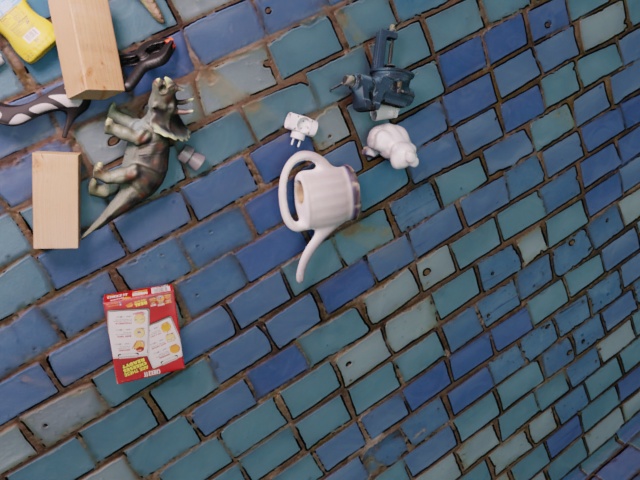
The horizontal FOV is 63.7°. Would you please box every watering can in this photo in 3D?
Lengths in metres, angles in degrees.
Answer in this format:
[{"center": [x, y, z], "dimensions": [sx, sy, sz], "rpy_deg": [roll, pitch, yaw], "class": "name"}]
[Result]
[{"center": [0.004, -0.069, 1.374], "dimensions": [0.225, 0.105, 0.344], "rpy_deg": [-11, 104, -20], "class": "watering can"}]

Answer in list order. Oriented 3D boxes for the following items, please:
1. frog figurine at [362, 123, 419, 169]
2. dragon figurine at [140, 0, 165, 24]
[{"center": [0.204, -0.254, 1.388], "dimensions": [0.136, 0.160, 0.123], "rpy_deg": [25, 91, -24], "class": "frog figurine"}, {"center": [-0.453, -0.616, 1.017], "dimensions": [0.406, 0.244, 0.123], "rpy_deg": [39, 82, -22], "class": "dragon figurine"}]
